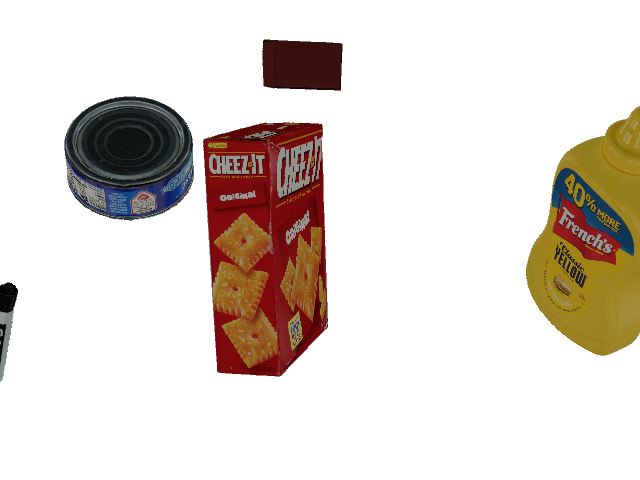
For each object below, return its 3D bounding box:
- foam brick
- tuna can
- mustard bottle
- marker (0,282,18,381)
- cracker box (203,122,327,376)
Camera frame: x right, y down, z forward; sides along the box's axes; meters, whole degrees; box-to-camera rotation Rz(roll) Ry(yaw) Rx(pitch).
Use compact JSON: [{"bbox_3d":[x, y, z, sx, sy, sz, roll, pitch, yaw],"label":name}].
[{"bbox_3d":[-0.020,-0.190,1.157,0.078,0.051,0.053,0,11,-16],"label":"foam brick"},{"bbox_3d":[-0.128,-0.057,0.717,0.086,0.086,0.034,0,-39,-6],"label":"tuna can"},{"bbox_3d":[0.196,-0.013,0.724,0.058,0.192,0.096,-20,52,-21],"label":"mustard bottle"},{"bbox_3d":[-0.312,0.090,1.041,0.020,0.121,0.020,14,33,-9],"label":"marker"},{"bbox_3d":[-0.045,0.002,1.007,0.072,0.214,0.164,2,12,16],"label":"cracker box"}]
